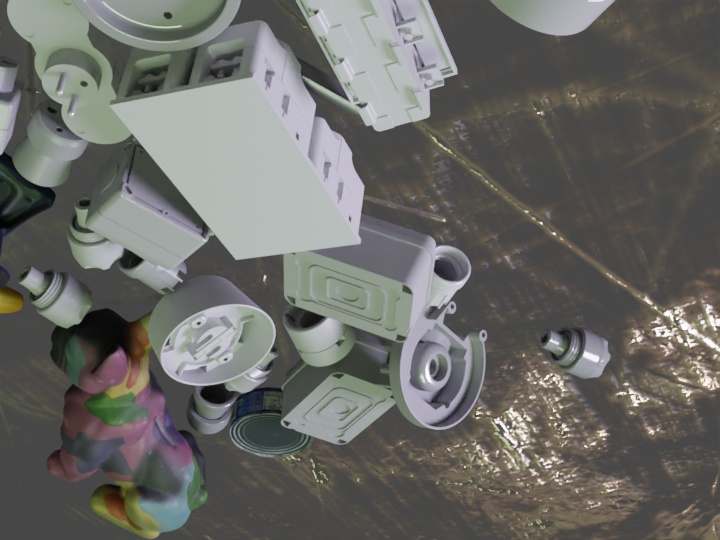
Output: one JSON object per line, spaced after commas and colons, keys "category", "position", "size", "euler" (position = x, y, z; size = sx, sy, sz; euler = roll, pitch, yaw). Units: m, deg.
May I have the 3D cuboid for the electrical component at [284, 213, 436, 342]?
{"category": "electrical component", "position": [0.000, 0.000, 0.869], "size": [0.113, 0.057, 0.078], "euler": [19, 141, 12]}

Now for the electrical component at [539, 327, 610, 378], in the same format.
{"category": "electrical component", "position": [0.194, 0.072, 0.986], "size": [0.062, 0.043, 0.043], "euler": [22, 136, -21]}

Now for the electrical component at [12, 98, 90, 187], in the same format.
{"category": "electrical component", "position": [-0.227, -0.095, 0.798], "size": [0.045, 0.045, 0.055], "euler": [23, 135, -24]}

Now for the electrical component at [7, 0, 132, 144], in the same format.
{"category": "electrical component", "position": [-0.193, -0.136, 0.725], "size": [0.052, 0.073, 0.138], "euler": [-6, 139, 9]}

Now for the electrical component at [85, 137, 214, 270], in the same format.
{"category": "electrical component", "position": [-0.159, -0.046, 0.841], "size": [0.096, 0.061, 0.061], "euler": [31, 132, -30]}

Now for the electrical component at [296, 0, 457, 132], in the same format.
{"category": "electrical component", "position": [0.008, -0.155, 0.704], "size": [0.079, 0.063, 0.121], "euler": [-14, 138, 17]}

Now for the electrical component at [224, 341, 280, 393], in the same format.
{"category": "electrical component", "position": [-0.101, 0.087, 1.013], "size": [0.043, 0.043, 0.062], "euler": [31, 130, -31]}

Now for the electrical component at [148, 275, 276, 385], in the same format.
{"category": "electrical component", "position": [-0.132, 0.055, 0.937], "size": [0.099, 0.064, 0.099], "euler": [-23, 135, -24]}

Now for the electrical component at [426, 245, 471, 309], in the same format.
{"category": "electrical component", "position": [0.068, 0.007, 0.916], "size": [0.040, 0.040, 0.046], "euler": [11, 145, -12]}

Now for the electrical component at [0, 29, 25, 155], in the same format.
{"category": "electrical component", "position": [-0.261, -0.129, 0.749], "size": [0.047, 0.065, 0.076], "euler": [15, 109, -15]}

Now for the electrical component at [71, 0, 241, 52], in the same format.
{"category": "electrical component", "position": [-0.124, -0.196, 0.661], "size": [0.108, 0.060, 0.108], "euler": [1, 140, 1]}

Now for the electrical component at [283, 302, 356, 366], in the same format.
{"category": "electrical component", "position": [-0.037, 0.050, 0.959], "size": [0.055, 0.055, 0.047], "euler": [-13, 134, 17]}

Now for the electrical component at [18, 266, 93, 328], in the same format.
{"category": "electrical component", "position": [-0.268, 0.020, 0.938], "size": [0.043, 0.043, 0.062], "euler": [-27, 131, 30]}

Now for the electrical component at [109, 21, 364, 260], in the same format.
{"category": "electrical component", "position": [-0.079, -0.089, 0.771], "size": [0.105, 0.060, 0.186], "euler": [-7, 145, 21]}

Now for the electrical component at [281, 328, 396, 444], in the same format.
{"category": "electrical component", "position": [-0.019, 0.110, 1.026], "size": [0.078, 0.057, 0.113], "euler": [23, 136, -23]}

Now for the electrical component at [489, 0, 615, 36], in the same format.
{"category": "electrical component", "position": [0.115, -0.191, 0.635], "size": [0.099, 0.099, 0.064], "euler": [16, 144, -16]}

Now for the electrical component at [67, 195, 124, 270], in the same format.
{"category": "electrical component", "position": [-0.217, -0.033, 0.873], "size": [0.043, 0.043, 0.062], "euler": [0, 139, 2]}

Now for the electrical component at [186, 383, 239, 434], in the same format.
{"category": "electrical component", "position": [-0.147, 0.131, 1.066], "size": [0.045, 0.045, 0.055], "euler": [11, 139, -11]}

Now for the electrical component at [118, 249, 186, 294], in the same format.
{"category": "electrical component", "position": [-0.175, -0.005, 0.909], "size": [0.040, 0.040, 0.046], "euler": [-21, 140, 25]}
